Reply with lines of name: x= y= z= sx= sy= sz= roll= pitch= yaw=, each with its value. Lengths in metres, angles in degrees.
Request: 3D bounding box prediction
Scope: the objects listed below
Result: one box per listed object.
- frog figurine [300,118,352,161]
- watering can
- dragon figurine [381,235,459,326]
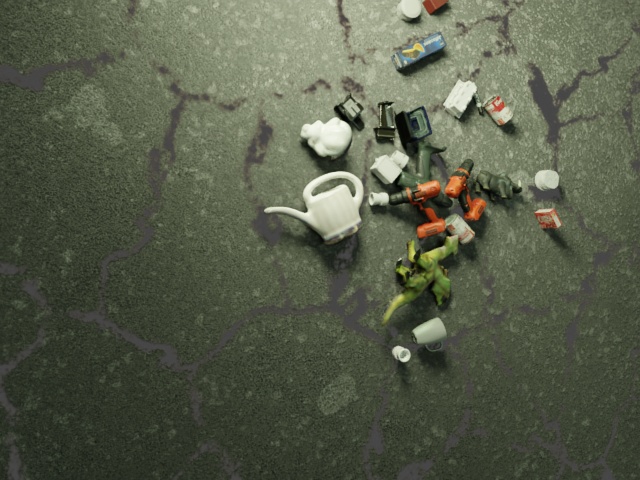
frog figurine: x=0.023 y=-0.345 z=1.699 sx=0.158 sy=0.124 sz=0.136 roll=27 pitch=99 yaw=-28
watering can: x=0.005 y=-0.085 z=1.684 sx=0.350 sy=0.104 sz=0.223 roll=-27 pitch=97 yaw=-19
dragon figurine: x=0.373 y=0.151 z=1.804 sx=0.241 sy=0.122 sz=0.413 roll=31 pitch=80 yaw=-23
